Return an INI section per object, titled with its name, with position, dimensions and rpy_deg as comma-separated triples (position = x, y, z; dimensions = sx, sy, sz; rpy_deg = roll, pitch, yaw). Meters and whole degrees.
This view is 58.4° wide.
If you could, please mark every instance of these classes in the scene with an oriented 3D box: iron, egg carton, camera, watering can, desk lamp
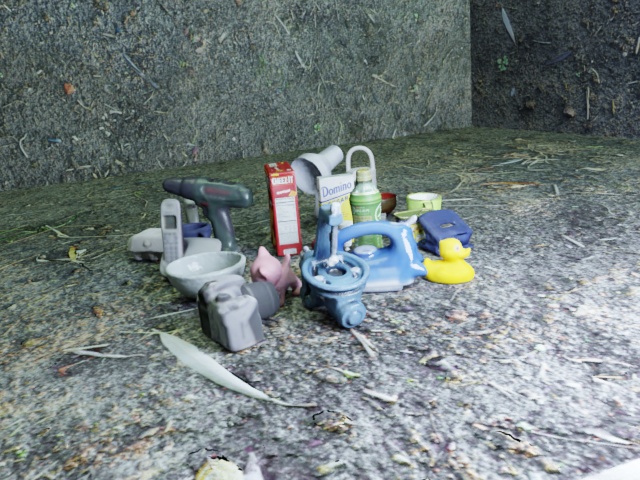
[iron]
position = 0.085, 0.025, 1.171
dimensions = 0.258, 0.141, 0.118
rpy_deg = -4, 16, 5
[egg carton]
position = -0.426, 0.012, 1.510
dimensions = 0.150, 0.069, 0.107
rpy_deg = 0, 17, 17
[camera]
position = -0.135, 0.113, 1.009
dimensions = 0.137, 0.101, 0.142
rpy_deg = -15, 19, -30
[watering can]
position = 0.136, -0.211, 1.876
dimensions = 0.101, 0.194, 0.172
rpy_deg = -8, 16, -10
[desk lamp]
position = 0.015, -0.176, 1.760
dimensions = 0.117, 0.214, 0.204
rpy_deg = 7, 20, 37

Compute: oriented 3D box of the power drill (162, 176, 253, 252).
[power drill]
position = -0.281, -0.064, 1.473
dimensions = 0.229, 0.208, 0.075
rpy_deg = -4, 16, 5

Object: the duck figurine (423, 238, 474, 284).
[duck figurine]
position = 0.260, 0.039, 1.168
dimensions = 0.104, 0.086, 0.078
rpy_deg = 0, 17, 19

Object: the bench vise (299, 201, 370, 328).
[bench vise]
position = 0.001, 0.032, 1.031
dimensions = 0.122, 0.220, 0.206
rpy_deg = -19, 21, -39

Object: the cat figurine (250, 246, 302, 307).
[cat figurine]
position = -0.092, 0.066, 1.127
dimensions = 0.067, 0.118, 0.128
rpy_deg = 5, 19, 31

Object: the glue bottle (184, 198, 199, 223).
[glue bottle]
position = -0.372, -0.090, 1.656
dimensions = 0.037, 0.173, 0.078
rpy_deg = -10, 17, -17

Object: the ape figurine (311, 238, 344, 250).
[ape figurine]
position = 0.012, 0.005, 1.353
dimensions = 0.077, 0.092, 0.076
rpy_deg = 4, 19, 30

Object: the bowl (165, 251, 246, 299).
[bowl]
position = -0.235, 0.081, 1.199
dimensions = 0.167, 0.075, 0.167
rpy_deg = -5, 16, 2

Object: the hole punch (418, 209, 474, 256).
[hole punch]
position = 0.298, -0.020, 1.349
dimensions = 0.109, 0.091, 0.100
rpy_deg = -12, 17, -23

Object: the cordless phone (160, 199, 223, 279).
[cordless phone]
position = -0.300, -0.003, 1.310
dimensions = 0.147, 0.185, 0.094
rpy_deg = -1, 17, 14

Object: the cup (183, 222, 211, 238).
[cup]
position = -0.303, 0.012, 1.422
dimensions = 0.092, 0.095, 0.117
rpy_deg = -18, 20, -37
